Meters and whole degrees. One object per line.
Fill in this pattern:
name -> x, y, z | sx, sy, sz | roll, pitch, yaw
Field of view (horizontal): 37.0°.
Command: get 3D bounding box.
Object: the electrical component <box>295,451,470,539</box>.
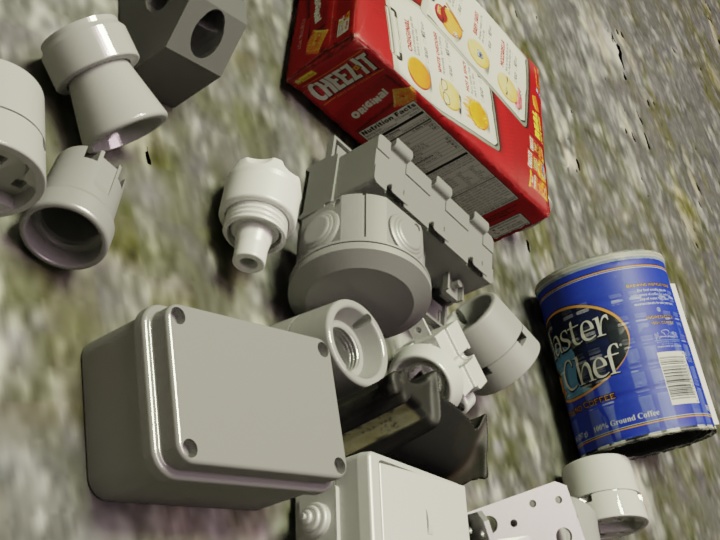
electrical component -> 0.010, 0.134, 0.553 | 0.096, 0.061, 0.061 | 28, 48, -42

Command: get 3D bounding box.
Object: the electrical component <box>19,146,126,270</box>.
electrical component -> -0.129, -0.029, 0.490 | 0.040, 0.040, 0.046 | 43, 33, -29

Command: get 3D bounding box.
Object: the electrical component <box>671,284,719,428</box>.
electrical component -> 0.243, 0.082, 0.903 | 0.063, 0.079, 0.121 | 0, 67, -30

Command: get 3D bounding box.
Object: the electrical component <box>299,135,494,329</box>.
electrical component -> 0.028, -0.027, 0.681 | 0.121, 0.063, 0.078 | 39, 41, -33

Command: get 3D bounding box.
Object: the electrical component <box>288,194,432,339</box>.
electrical component -> 0.000, 0.000, 0.612 | 0.080, 0.080, 0.051 | 38, 36, -34

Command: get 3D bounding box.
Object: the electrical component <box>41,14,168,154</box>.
electrical component -> -0.126, -0.091, 0.528 | 0.045, 0.045, 0.055 | -25, 89, -57

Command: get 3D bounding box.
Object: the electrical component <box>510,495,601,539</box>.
electrical component -> 0.118, 0.177, 0.689 | 0.079, 0.043, 0.077 | 49, 36, -24

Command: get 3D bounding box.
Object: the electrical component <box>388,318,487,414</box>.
electrical component -> 0.045, 0.064, 0.663 | 0.066, 0.048, 0.055 | 64, 26, -1

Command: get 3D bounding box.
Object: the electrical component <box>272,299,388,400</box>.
electrical component -> -0.018, 0.047, 0.584 | 0.055, 0.047, 0.055 | 32, 45, -39

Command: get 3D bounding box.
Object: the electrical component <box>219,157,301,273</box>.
electrical component -> -0.056, -0.028, 0.585 | 0.043, 0.043, 0.062 | 38, 43, -34

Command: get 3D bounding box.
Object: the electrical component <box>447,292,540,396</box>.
electrical component -> 0.084, 0.048, 0.719 | 0.047, 0.055, 0.055 | 51, 36, -14

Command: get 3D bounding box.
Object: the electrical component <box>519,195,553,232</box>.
electrical component -> 0.121, -0.064, 0.851 | 0.048, 0.048, 0.062 | 10, 54, -51

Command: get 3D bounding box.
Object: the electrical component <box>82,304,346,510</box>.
electrical component -> -0.065, 0.066, 0.499 | 0.113, 0.057, 0.078 | 18, 55, -48

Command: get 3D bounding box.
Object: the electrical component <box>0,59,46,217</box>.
electrical component -> -0.160, -0.056, 0.453 | 0.055, 0.055, 0.047 | 27, 45, -43

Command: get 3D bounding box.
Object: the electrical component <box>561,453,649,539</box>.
electrical component -> 0.173, 0.162, 0.767 | 0.055, 0.055, 0.047 | 27, 45, -43
